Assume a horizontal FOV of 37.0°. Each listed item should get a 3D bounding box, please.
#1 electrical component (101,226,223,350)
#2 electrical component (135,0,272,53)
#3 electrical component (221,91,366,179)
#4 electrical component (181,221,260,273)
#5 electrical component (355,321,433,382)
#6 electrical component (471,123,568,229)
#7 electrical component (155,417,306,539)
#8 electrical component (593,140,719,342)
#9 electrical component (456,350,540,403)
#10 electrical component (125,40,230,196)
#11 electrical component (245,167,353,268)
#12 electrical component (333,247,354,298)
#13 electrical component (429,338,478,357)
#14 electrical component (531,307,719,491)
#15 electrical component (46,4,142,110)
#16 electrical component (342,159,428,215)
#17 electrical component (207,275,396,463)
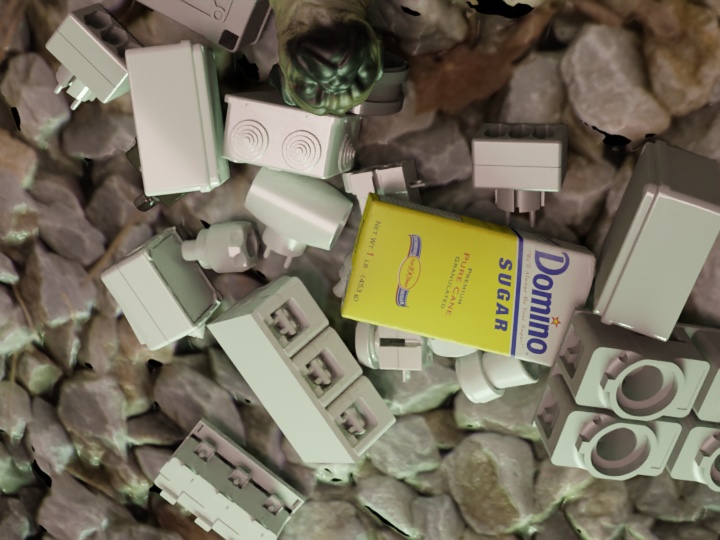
[{"bbox_3d":[-0.170,0.023,0.929,0.061,0.061,0.096,-27,103,25],"label":"electrical component"},{"bbox_3d":[-0.111,-0.236,0.801,0.109,0.056,0.108,29,118,3],"label":"electrical component"},{"bbox_3d":[-0.051,-0.103,0.818,0.100,0.100,0.048,13,103,11],"label":"electrical component"},{"bbox_3d":[-0.119,-0.019,0.906,0.062,0.043,0.043,-4,112,19],"label":"electrical component"},{"bbox_3d":[0.029,0.058,0.891,0.055,0.048,0.066,0,92,18],"label":"electrical component"},{"bbox_3d":[0.121,-0.067,0.809,0.066,0.047,0.076,3,114,16],"label":"electrical component"},{"bbox_3d":[-0.123,0.206,0.994,0.121,0.063,0.078,38,118,-2],"label":"electrical component"},{"bbox_3d":[0.212,-0.023,0.766,0.056,0.108,0.108,20,117,5],"label":"electrical component"},{"bbox_3d":[0.112,0.080,0.878,0.055,0.045,0.045,-26,103,26],"label":"electrical component"},{"bbox_3d":[-0.137,-0.115,0.818,0.056,0.108,0.108,-7,98,-1],"label":"electrical component"},{"bbox_3d":[-0.056,-0.038,0.878,0.077,0.043,0.079,27,118,4],"label":"electrical component"},{"bbox_3d":[0.000,0.000,0.883,0.035,0.035,0.061,42,120,-4],"label":"electrical component"},{"bbox_3d":[0.091,0.025,0.860,0.079,0.044,0.077,-5,113,13],"label":"electrical component"},{"bbox_3d":[0.237,0.100,0.800,0.186,0.060,0.105,8,117,-13],"label":"electrical component"},{"bbox_3d":[-0.220,-0.163,0.871,0.066,0.047,0.077,45,118,-5],"label":"electrical component"},{"bbox_3d":[0.023,-0.054,0.846,0.066,0.048,0.055,-8,103,20],"label":"electrical component"},{"bbox_3d":[-0.047,0.084,0.904,0.150,0.062,0.089,56,150,-11],"label":"electrical component"}]
